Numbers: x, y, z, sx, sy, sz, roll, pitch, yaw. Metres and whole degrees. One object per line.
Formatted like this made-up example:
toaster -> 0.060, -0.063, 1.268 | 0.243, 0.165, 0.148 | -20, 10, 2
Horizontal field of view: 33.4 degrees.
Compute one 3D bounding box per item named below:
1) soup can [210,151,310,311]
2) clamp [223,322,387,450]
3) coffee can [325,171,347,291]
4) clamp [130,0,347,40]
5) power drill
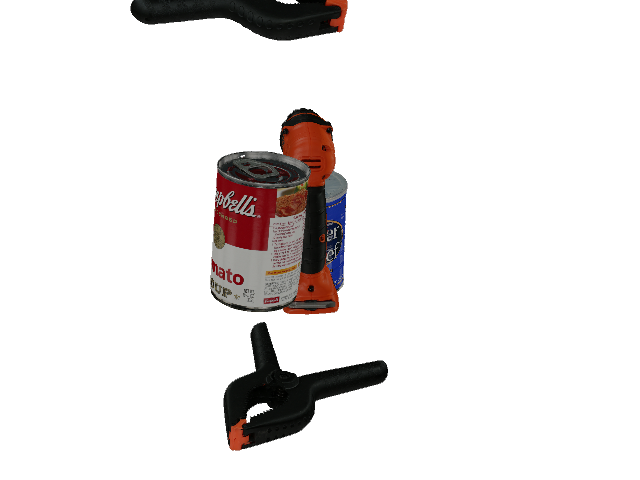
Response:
soup can -> -0.046, -0.007, 0.786 | 0.068, 0.102, 0.068 | 5, 24, -2
clamp -> -0.029, 0.156, 1.111 | 0.165, 0.036, 0.209 | 12, 26, 15
coffee can -> -0.019, -0.010, 1.353 | 0.103, 0.140, 0.103 | 1, 27, -1
clamp -> -0.062, -0.214, 0.876 | 0.171, 0.120, 0.039 | 10, -27, -6
power drill -> -0.014, -0.033, 1.067 | 0.057, 0.188, 0.184 | -2, 17, -1
